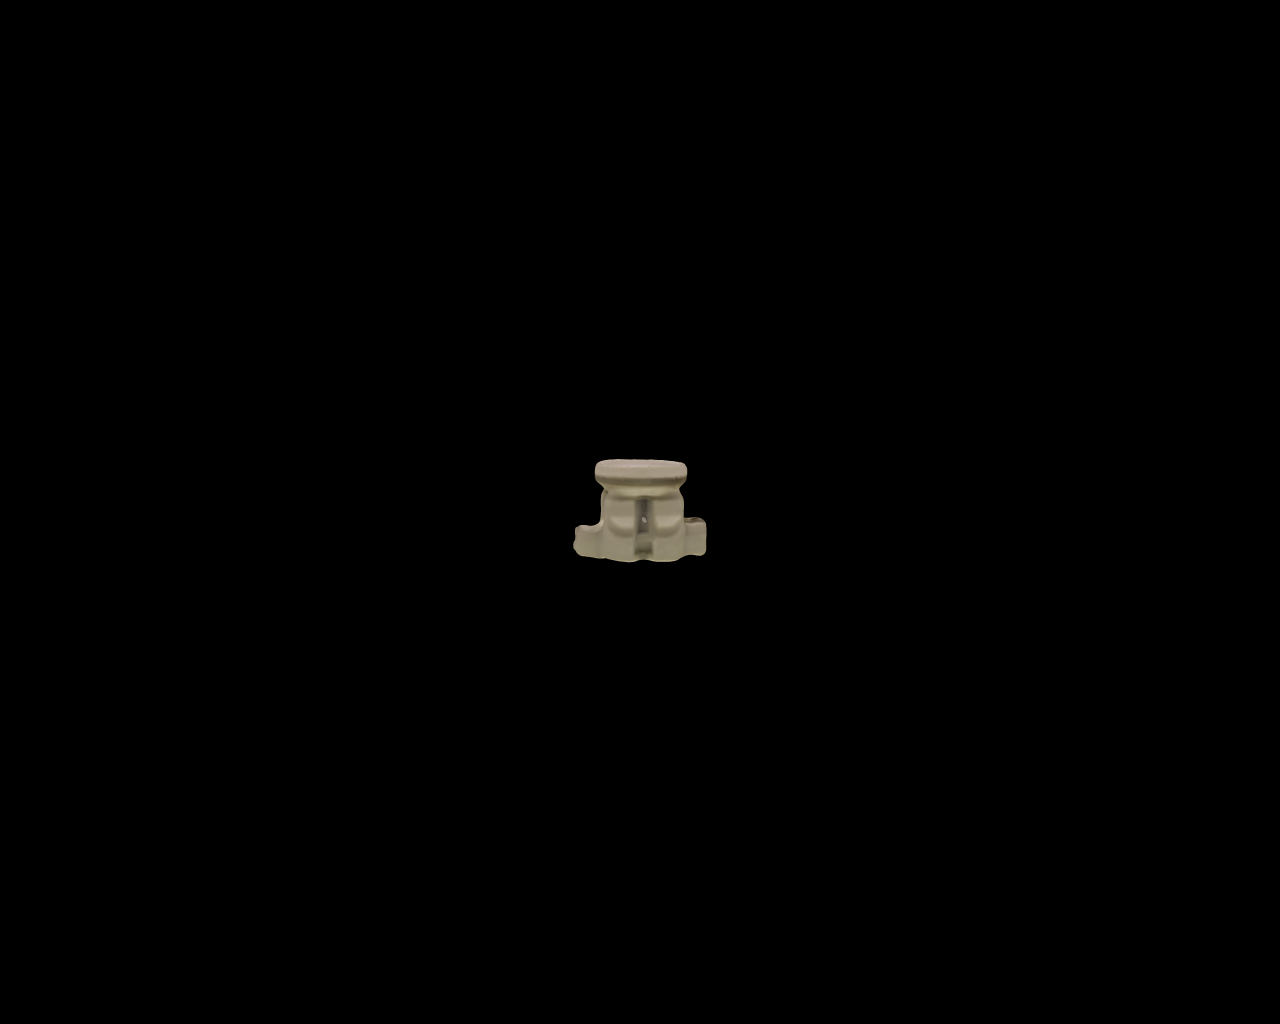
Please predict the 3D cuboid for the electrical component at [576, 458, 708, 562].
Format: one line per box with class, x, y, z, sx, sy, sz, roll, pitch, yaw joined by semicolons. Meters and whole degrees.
electrical component;0.001;-0.003;0.650;0.078;0.057;0.058;-1;8;-5
